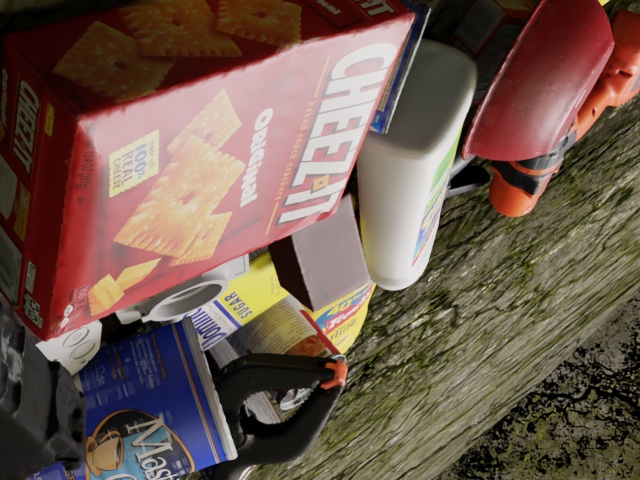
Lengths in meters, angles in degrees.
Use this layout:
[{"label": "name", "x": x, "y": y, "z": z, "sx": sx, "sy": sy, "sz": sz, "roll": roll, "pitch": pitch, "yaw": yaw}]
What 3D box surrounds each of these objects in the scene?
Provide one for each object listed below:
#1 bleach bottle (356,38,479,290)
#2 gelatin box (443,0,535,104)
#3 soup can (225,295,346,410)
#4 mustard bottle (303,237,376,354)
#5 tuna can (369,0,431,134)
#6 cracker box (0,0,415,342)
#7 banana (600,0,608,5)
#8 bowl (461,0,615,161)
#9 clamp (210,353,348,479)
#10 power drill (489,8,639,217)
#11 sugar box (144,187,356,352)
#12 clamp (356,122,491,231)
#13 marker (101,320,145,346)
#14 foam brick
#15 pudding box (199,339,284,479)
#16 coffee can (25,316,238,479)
[{"label": "bleach bottle", "x": 0.067, "y": -0.037, "z": 0.823, "sx": 0.251, "sy": 0.068, "sz": 0.102, "roll": 87, "pitch": 28, "yaw": -61}, {"label": "gelatin box", "x": 0.121, "y": -0.143, "z": 0.807, "sx": 0.073, "sy": 0.030, "sz": 0.089, "roll": -13, "pitch": 146, "yaw": -54}, {"label": "soup can", "x": -0.036, "y": 0.081, "z": 0.889, "sx": 0.068, "sy": 0.102, "sz": 0.068, "roll": -35, "pitch": 159, "yaw": -15}, {"label": "mustard bottle", "x": 0.011, "y": 0.048, "z": 0.971, "sx": 0.096, "sy": 0.058, "sz": 0.192, "roll": -32, "pitch": 158, "yaw": -25}, {"label": "tuna can", "x": 0.040, "y": -0.110, "z": 0.664, "sx": 0.086, "sy": 0.034, "sz": 0.086, "roll": 23, "pitch": 87, "yaw": -88}, {"label": "cracker box", "x": -0.064, "y": -0.051, "z": 0.568, "sx": 0.213, "sy": 0.072, "sz": 0.164, "roll": -24, "pitch": 151, "yaw": -37}, {"label": "banana", "x": 0.206, "y": -0.223, "z": 0.789, "sx": 0.070, "sy": 0.037, "sz": 0.197, "roll": -24, "pitch": 163, "yaw": 17}, {"label": "bowl", "x": 0.167, "y": -0.116, "z": 0.778, "sx": 0.162, "sy": 0.055, "sz": 0.162, "roll": -55, "pitch": 168, "yaw": -18}, {"label": "clamp", "x": -0.067, "y": 0.156, "z": 0.842, "sx": 0.210, "sy": 0.164, "sz": 0.036, "roll": -21, "pitch": -163, "yaw": 14}, {"label": "power drill", "x": 0.227, "y": -0.121, "z": 0.953, "sx": 0.187, "sy": 0.057, "sz": 0.184, "roll": -44, "pitch": 166, "yaw": -19}, {"label": "sugar box", "x": -0.054, "y": 0.022, "z": 0.817, "sx": 0.176, "sy": 0.048, "sz": 0.093, "roll": -36, "pitch": 157, "yaw": -16}, {"label": "clamp", "x": 0.102, "y": -0.049, "z": 0.959, "sx": 0.171, "sy": 0.039, "sz": 0.120, "roll": -34, "pitch": 153, "yaw": -11}, {"label": "marker", "x": -0.180, "y": 0.101, "z": 0.796, "sx": 0.121, "sy": 0.020, "sz": 0.020, "roll": -40, "pitch": 160, "yaw": -3}, {"label": "foam brick", "x": -0.005, "y": 0.001, "z": 0.755, "sx": 0.053, "sy": 0.051, "sz": 0.078, "roll": -27, "pitch": 124, "yaw": -19}, {"label": "pudding box", "x": -0.088, "y": 0.146, "z": 0.919, "sx": 0.039, "sy": 0.113, "sz": 0.090, "roll": -10, "pitch": 144, "yaw": -44}, {"label": "coffee can", "x": -0.138, "y": 0.122, "z": 0.722, "sx": 0.140, "sy": 0.103, "sz": 0.103, "roll": -18, "pitch": 156, "yaw": -8}]
